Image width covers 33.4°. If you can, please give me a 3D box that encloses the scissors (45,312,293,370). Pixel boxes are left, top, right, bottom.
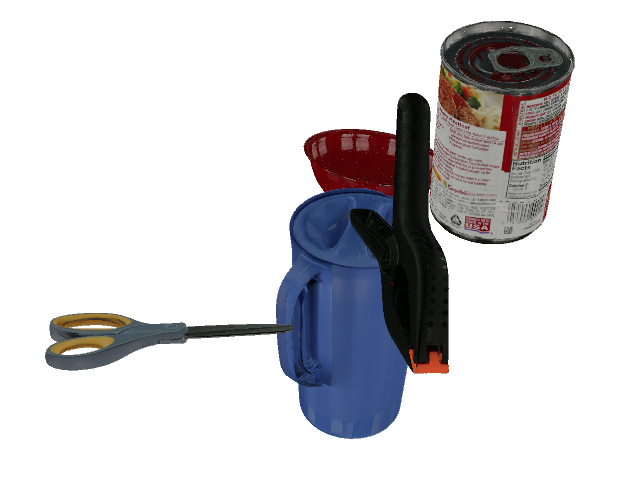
[{"bbox_3d":[-0.131,0.082,0.855,0.202,0.016,0.096,3,21,14],"label":"scissors"}]

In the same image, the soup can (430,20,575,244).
[{"bbox_3d":[0.095,-0.057,0.576,0.068,0.102,0.068,0,41,0],"label":"soup can"}]

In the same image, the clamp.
[{"bbox_3d":[0.068,0.002,0.825,0.036,0.210,0.165,1,-41,-15],"label":"clamp"}]

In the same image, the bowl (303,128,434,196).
[{"bbox_3d":[0.057,-0.072,1.204,0.162,0.055,0.162,7,27,-4],"label":"bowl"}]

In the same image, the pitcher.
[{"bbox_3d":[0.027,0.083,1.059,0.149,0.243,0.145,-2,35,-5],"label":"pitcher"}]
